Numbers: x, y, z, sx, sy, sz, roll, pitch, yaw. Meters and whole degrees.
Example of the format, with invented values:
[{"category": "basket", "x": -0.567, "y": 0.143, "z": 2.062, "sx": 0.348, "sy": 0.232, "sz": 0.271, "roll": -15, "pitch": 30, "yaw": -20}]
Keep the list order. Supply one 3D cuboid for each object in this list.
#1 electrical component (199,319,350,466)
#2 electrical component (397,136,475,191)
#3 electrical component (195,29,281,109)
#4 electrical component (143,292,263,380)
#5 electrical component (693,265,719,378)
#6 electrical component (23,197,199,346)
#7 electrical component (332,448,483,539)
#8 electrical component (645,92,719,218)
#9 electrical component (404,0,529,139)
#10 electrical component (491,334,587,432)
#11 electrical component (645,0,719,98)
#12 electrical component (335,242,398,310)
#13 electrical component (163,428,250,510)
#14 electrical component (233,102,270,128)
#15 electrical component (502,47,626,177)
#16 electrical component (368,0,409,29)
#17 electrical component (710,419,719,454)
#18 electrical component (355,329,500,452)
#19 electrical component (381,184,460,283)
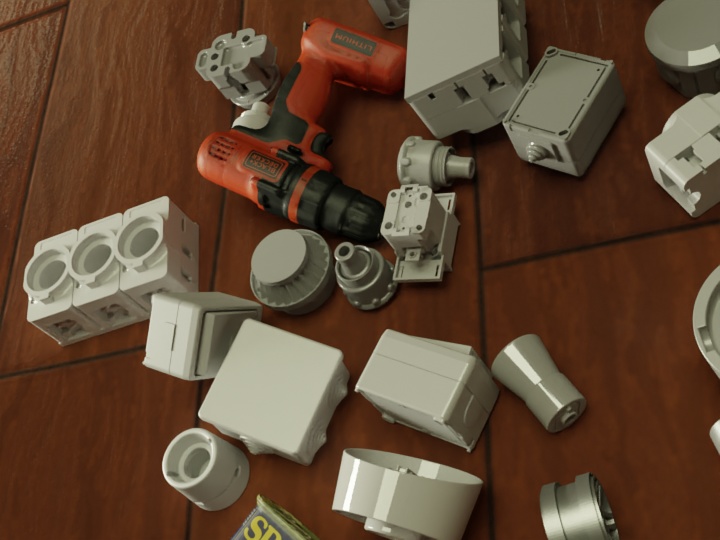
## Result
[{"category": "electrical component", "x": -0.064, "y": 0.097, "z": 0.846, "sx": 0.100, "sy": 0.048, "sz": 0.099, "roll": 18, "pitch": 70, "yaw": 20}, {"category": "electrical component", "x": 0.065, "y": -0.088, "z": 0.909, "sx": 0.062, "sy": 0.048, "sz": 0.048, "roll": 6, "pitch": 64, "yaw": 23}, {"category": "electrical component", "x": -0.113, "y": -0.196, "z": 1.061, "sx": 0.078, "sy": 0.057, "sz": 0.058, "roll": -9, "pitch": 57, "yaw": 24}, {"category": "electrical component", "x": -0.122, "y": 0.054, "z": 0.890, "sx": 0.061, "sy": 0.096, "sz": 0.061, "roll": 13, "pitch": 97, "yaw": 33}, {"category": "electrical component", "x": 0.278, "y": 0.042, "z": 0.702, "sx": 0.108, "sy": 0.060, "sz": 0.108, "roll": -13, "pitch": 56, "yaw": 20}, {"category": "electrical component", "x": -0.230, "y": 0.000, "z": 0.997, "sx": 0.150, "sy": 0.061, "sz": 0.089, "roll": -18, "pitch": 54, "yaw": 17}, {"category": "electrical component", "x": 0.031, "y": 0.154, "z": 0.742, "sx": 0.099, "sy": 0.099, "sz": 0.064, "roll": 8, "pitch": 71, "yaw": 31}, {"category": "electrical component", "x": 0.264, "y": -0.093, "z": 0.801, "sx": 0.089, "sy": 0.050, "sz": 0.055, "roll": -36, "pitch": 51, "yaw": 3}, {"category": "electrical component", "x": 0.094, "y": -0.192, "z": 0.928, "sx": 0.089, "sy": 0.061, "sz": 0.150, "roll": -21, "pitch": 43, "yaw": 27}, {"category": "electrical component", "x": 0.130, "y": 0.083, "z": 0.769, "sx": 0.044, "sy": 0.044, "sz": 0.065, "roll": -39, "pitch": 56, "yaw": 1}, {"category": "electrical component", "x": 0.271, "y": -0.181, "z": 0.853, "sx": 0.080, "sy": 0.051, "sz": 0.080, "roll": -13, "pitch": 56, "yaw": 20}, {"category": "electrical component", "x": 0.000, "y": 0.000, "z": 0.875, "sx": 0.048, "sy": 0.062, "sz": 0.048, "roll": -13, "pitch": 56, "yaw": 20}, {"category": "electrical component", "x": -0.123, "y": 0.156, "z": 0.851, "sx": 0.055, "sy": 0.047, "sz": 0.055, "roll": -13, "pitch": 55, "yaw": 20}, {"category": "electrical component", "x": -0.100, "y": -0.132, "z": 1.024, "sx": 0.048, "sy": 0.048, "sz": 0.062, "roll": -7, "pitch": 51, "yaw": 24}, {"category": "electrical component", "x": 0.163, "y": -0.120, "z": 0.864, "sx": 0.062, "sy": 0.061, "sz": 0.096, "roll": 23, "pitch": 73, "yaw": 35}, {"category": "electrical component", "x": 0.059, "y": -0.288, "z": 1.015, "sx": 0.113, "sy": 0.078, "sz": 0.057, "roll": -17, "pitch": 57, "yaw": 18}, {"category": "electrical component", "x": 0.250, "y": 0.122, "z": 0.681, "sx": 0.044, "sy": 0.044, "sz": 0.065, "roll": -26, "pitch": 47, "yaw": 11}, {"category": "electrical component", "x": 0.047, "y": 0.083, "z": 0.798, "sx": 0.096, "sy": 0.061, "sz": 0.061, "roll": 16, "pitch": 69, "yaw": 34}, {"category": "electrical component", "x": 0.048, "y": -0.033, "z": 0.870, "sx": 0.042, "sy": 0.064, "sz": 0.081, "roll": -3, "pitch": 60, "yaw": 27}]
